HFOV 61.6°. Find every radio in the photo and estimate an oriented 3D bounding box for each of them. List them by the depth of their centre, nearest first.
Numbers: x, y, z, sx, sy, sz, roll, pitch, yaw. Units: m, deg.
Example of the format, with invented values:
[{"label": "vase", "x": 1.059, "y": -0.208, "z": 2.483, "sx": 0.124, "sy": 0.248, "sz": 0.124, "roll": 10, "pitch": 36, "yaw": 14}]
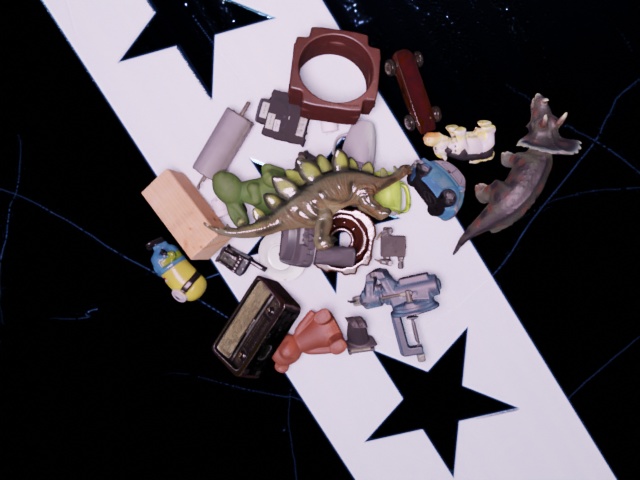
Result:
[{"label": "radio", "x": -0.154, "y": 0.215, "z": 1.309, "sx": 0.131, "sy": 0.073, "sz": 0.229, "roll": 38, "pitch": 100, "yaw": 39}]

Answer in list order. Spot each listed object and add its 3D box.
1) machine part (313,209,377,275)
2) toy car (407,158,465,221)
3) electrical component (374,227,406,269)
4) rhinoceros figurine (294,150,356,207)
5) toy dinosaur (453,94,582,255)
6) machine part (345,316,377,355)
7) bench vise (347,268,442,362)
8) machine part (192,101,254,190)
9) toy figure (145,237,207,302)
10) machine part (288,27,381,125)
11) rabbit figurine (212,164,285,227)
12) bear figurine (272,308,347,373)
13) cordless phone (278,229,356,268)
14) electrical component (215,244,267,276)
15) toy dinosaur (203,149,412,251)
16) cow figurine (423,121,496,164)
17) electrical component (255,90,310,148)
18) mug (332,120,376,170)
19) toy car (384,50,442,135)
[{"label": "machine part", "x": 0.052, "y": 0.000, "z": 1.316, "sx": 0.179, "sy": 0.056, "sz": 0.179, "roll": 0, "pitch": 96, "yaw": 4}, {"label": "toy car", "x": 0.287, "y": -0.132, "z": 1.277, "sx": 0.103, "sy": 0.109, "sz": 0.161, "roll": -34, "pitch": 82, "yaw": -17}, {"label": "electrical component", "x": 0.173, "y": 0.019, "z": 1.317, "sx": 0.078, "sy": 0.045, "sz": 0.102, "roll": 7, "pitch": 97, "yaw": 3}, {"label": "rhinoceros figurine", "x": 0.016, "y": -0.141, "z": 1.281, "sx": 0.190, "sy": 0.112, "sz": 0.073, "roll": 34, "pitch": 114, "yaw": 11}, {"label": "toy dinosaur", "x": 0.444, "y": -0.119, "z": 1.218, "sx": 0.131, "sy": 0.192, "sz": 0.404, "roll": 29, "pitch": 95, "yaw": 1}, {"label": "machine part", "x": 0.096, "y": 0.236, "z": 1.319, "sx": 0.084, "sy": 0.039, "sz": 0.138, "roll": -7, "pitch": 136, "yaw": 8}, {"label": "bench vise", "x": 0.195, "y": 0.182, "z": 1.299, "sx": 0.224, "sy": 0.129, "sz": 0.240, "roll": -14, "pitch": 91, "yaw": 7}, {"label": "machine part", "x": -0.234, "y": -0.228, "z": 1.295, "sx": 0.079, "sy": 0.079, "sz": 0.243, "roll": 32, "pitch": 98, "yaw": -1}, {"label": "toy figure", "x": -0.356, "y": 0.073, "z": 1.331, "sx": 0.089, "sy": 0.082, "sz": 0.180, "roll": -32, "pitch": 91, "yaw": 8}, {"label": "machine part", "x": 0.032, "y": -0.373, "z": 1.232, "sx": 0.201, "sy": 0.087, "sz": 0.201, "roll": 7, "pitch": 76, "yaw": -6}, {"label": "rabbit figurine", "x": -0.175, "y": -0.113, "z": 1.287, "sx": 0.170, "sy": 0.121, "sz": 0.159, "roll": 8, "pitch": 118, "yaw": -13}, {"label": "bear figurine", "x": -0.044, "y": 0.248, "z": 1.313, "sx": 0.196, "sy": 0.132, "sz": 0.120, "roll": -25, "pitch": 89, "yaw": -1}, {"label": "cordless phone", "x": -0.003, "y": -0.005, "z": 1.261, "sx": 0.184, "sy": 0.089, "sz": 0.146, "roll": 5, "pitch": 92, "yaw": -3}, {"label": "electrical component", "x": -0.192, "y": 0.059, "z": 1.325, "sx": 0.119, "sy": 0.075, "sz": 0.047, "roll": 31, "pitch": 96, "yaw": -4}, {"label": "toy dinosaur", "x": -0.010, "y": -0.079, "z": 1.173, "sx": 0.471, "sy": 0.105, "sz": 0.198, "roll": -26, "pitch": 90, "yaw": -10}, {"label": "cow figurine", "x": 0.329, "y": -0.223, "z": 1.272, "sx": 0.167, "sy": 0.068, "sz": 0.098, "roll": -8, "pitch": 116, "yaw": 1}, {"label": "electrical component", "x": -0.086, "y": -0.294, "z": 1.290, "sx": 0.134, "sy": 0.058, "sz": 0.114, "roll": 18, "pitch": 94, "yaw": 0}, {"label": "mug", "x": 0.087, "y": -0.229, "z": 1.285, "sx": 0.110, "sy": 0.080, "sz": 0.107, "roll": 11, "pitch": 84, "yaw": 28}, {"label": "toy car", "x": 0.220, "y": -0.349, "z": 1.273, "sx": 0.089, "sy": 0.053, "sz": 0.202, "roll": -23, "pitch": 97, "yaw": -16}]
